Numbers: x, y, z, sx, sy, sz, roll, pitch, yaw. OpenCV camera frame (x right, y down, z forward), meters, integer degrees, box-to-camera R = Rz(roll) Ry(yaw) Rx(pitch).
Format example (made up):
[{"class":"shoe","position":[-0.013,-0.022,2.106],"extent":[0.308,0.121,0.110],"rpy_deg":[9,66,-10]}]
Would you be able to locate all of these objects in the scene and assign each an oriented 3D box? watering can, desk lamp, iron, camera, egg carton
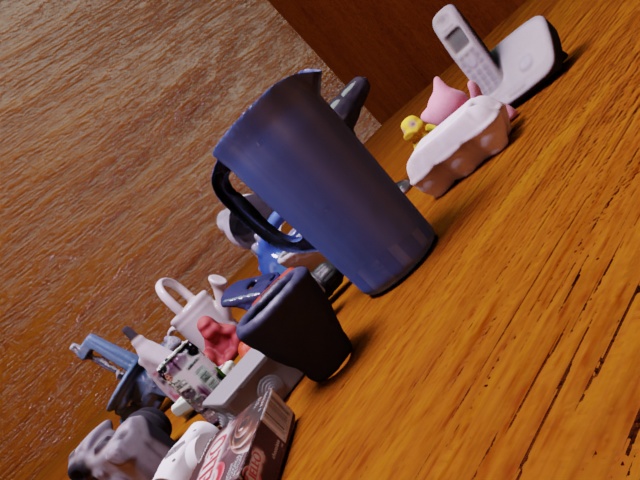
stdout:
[{"class":"watering can","position":[-0.254,0.144,1.179],"extent":[0.173,0.194,0.101],"rpy_deg":[-45,7,-8]},{"class":"desk lamp","position":[-0.136,0.003,1.267],"extent":[0.118,0.213,0.203],"rpy_deg":[-46,7,-21]},{"class":"iron","position":[-0.055,-0.008,1.168],"extent":[0.258,0.141,0.118],"rpy_deg":[-43,7,9]},{"class":"camera","position":[-0.254,0.275,0.767],"extent":[0.143,0.101,0.137],"rpy_deg":[-41,7,26]},{"class":"egg carton","position":[0.186,-0.128,0.772],"extent":[0.150,0.069,0.107],"rpy_deg":[-40,8,33]}]

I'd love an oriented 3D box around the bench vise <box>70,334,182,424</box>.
[{"class":"bench vise","position":[-0.363,0.241,1.117],"extent":[0.207,0.220,0.121],"rpy_deg":[-44,7,-4]}]

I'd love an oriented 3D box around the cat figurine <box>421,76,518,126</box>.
[{"class":"cat figurine","position":[0.209,-0.196,0.853],"extent":[0.067,0.118,0.127],"rpy_deg":[-46,7,-16]}]

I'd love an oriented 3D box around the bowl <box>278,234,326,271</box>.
[{"class":"bowl","position":[0.009,0.004,0.996],"extent":[0.167,0.075,0.167],"rpy_deg":[-43,7,7]}]

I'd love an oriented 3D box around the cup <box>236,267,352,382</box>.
[{"class":"cup","position":[-0.024,0.092,0.554],"extent":[0.092,0.095,0.117],"rpy_deg":[-49,8,-36]}]

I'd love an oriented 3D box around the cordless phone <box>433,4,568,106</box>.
[{"class":"cordless phone","position":[0.261,-0.294,0.856],"extent":[0.147,0.185,0.094],"rpy_deg":[-36,10,49]}]

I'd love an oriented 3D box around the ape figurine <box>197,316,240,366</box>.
[{"class":"ape figurine","position":[-0.182,0.173,1.011],"extent":[0.078,0.092,0.076],"rpy_deg":[-43,7,8]}]

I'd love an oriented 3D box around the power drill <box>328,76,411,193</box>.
[{"class":"power drill","position":[0.061,-0.144,1.024],"extent":[0.229,0.208,0.075],"rpy_deg":[-44,7,-1]}]

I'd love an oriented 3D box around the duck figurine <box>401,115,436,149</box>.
[{"class":"duck figurine","position":[0.202,-0.214,1.147],"extent":[0.077,0.086,0.105],"rpy_deg":[-37,9,44]}]

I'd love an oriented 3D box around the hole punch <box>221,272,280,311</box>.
[{"class":"hole punch","position":[-0.119,0.102,1.081],"extent":[0.101,0.091,0.109],"rpy_deg":[-41,7,22]}]

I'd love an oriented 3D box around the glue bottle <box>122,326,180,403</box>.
[{"class":"glue bottle","position":[-0.284,0.215,1.011],"extent":[0.078,0.173,0.037],"rpy_deg":[-40,8,31]}]
